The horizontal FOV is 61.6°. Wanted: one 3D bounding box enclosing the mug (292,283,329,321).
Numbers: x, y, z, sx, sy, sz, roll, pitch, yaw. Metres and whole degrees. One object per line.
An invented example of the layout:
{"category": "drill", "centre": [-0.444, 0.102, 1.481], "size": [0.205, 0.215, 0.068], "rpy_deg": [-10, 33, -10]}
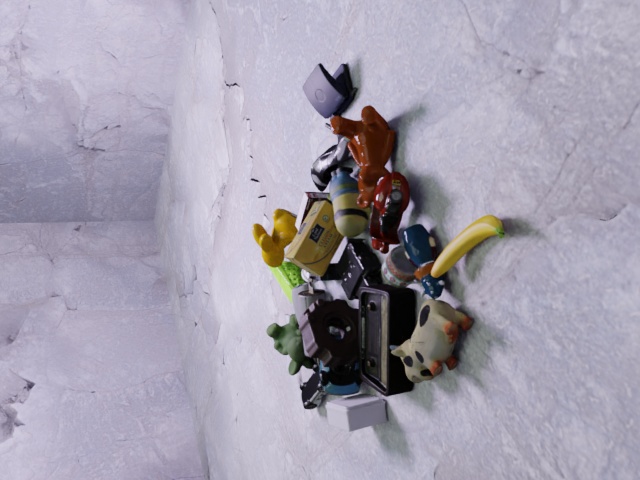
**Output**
{"category": "mug", "centre": [-0.029, 0.173, 1.500], "size": [0.110, 0.081, 0.107], "rpy_deg": [-21, 92, 29]}

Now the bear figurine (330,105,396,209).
{"category": "bear figurine", "centre": [0.104, -0.176, 1.186], "size": [0.120, 0.132, 0.195], "rpy_deg": [-7, 78, 35]}

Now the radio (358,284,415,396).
{"category": "radio", "centre": [0.144, 0.213, 1.189], "size": [0.131, 0.073, 0.229], "rpy_deg": [11, 102, 62]}

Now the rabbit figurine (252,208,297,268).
{"category": "rabbit figurine", "centre": [-0.116, 0.002, 1.562], "size": [0.122, 0.162, 0.173], "rpy_deg": [44, 110, 45]}

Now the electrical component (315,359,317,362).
{"category": "electrical component", "centre": [-0.005, 0.293, 1.519], "size": [0.078, 0.045, 0.102], "rpy_deg": [-32, 63, 58]}

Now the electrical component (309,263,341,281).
{"category": "electrical component", "centre": [0.026, 0.083, 1.416], "size": [0.119, 0.075, 0.047], "rpy_deg": [-3, 88, 60]}

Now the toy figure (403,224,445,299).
{"category": "toy figure", "centre": [0.212, 0.043, 1.066], "size": [0.064, 0.058, 0.154], "rpy_deg": [126, 130, -59]}

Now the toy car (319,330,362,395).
{"category": "toy car", "centre": [0.047, 0.316, 1.363], "size": [0.103, 0.109, 0.161], "rpy_deg": [106, 161, -65]}

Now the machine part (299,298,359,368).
{"category": "machine part", "centre": [0.038, 0.222, 1.300], "size": [0.056, 0.179, 0.179], "rpy_deg": [-56, 44, 44]}

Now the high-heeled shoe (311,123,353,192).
{"category": "high-heeled shoe", "centre": [0.058, -0.191, 1.367], "size": [0.145, 0.086, 0.248], "rpy_deg": [36, 146, 24]}

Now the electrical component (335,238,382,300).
{"category": "electrical component", "centre": [0.095, 0.079, 1.296], "size": [0.134, 0.058, 0.114], "rpy_deg": [-118, 35, -41]}

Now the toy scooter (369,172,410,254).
{"category": "toy scooter", "centre": [0.142, -0.044, 1.119], "size": [0.135, 0.075, 0.183], "rpy_deg": [-79, 0, -62]}

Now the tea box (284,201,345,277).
{"category": "tea box", "centre": [-0.003, -0.004, 1.357], "size": [0.169, 0.098, 0.068], "rpy_deg": [-62, 23, -11]}

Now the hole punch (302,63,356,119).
{"category": "hole punch", "centre": [0.022, -0.381, 1.377], "size": [0.142, 0.092, 0.116], "rpy_deg": [-39, 61, 53]}

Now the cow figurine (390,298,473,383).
{"category": "cow figurine", "centre": [0.209, 0.201, 1.052], "size": [0.127, 0.085, 0.194], "rpy_deg": [45, 134, 45]}

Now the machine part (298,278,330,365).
{"category": "machine part", "centre": [-0.014, 0.219, 1.427], "size": [0.079, 0.079, 0.243], "rpy_deg": [6, 105, 63]}

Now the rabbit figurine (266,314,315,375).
{"category": "rabbit figurine", "centre": [-0.077, 0.312, 1.561], "size": [0.170, 0.121, 0.159], "rpy_deg": [-155, 50, -74]}

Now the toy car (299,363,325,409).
{"category": "toy car", "centre": [-0.008, 0.415, 1.527], "size": [0.201, 0.056, 0.073], "rpy_deg": [118, 146, -43]}

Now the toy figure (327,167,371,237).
{"category": "toy figure", "centre": [0.064, -0.091, 1.307], "size": [0.082, 0.089, 0.180], "rpy_deg": [130, 129, -60]}
